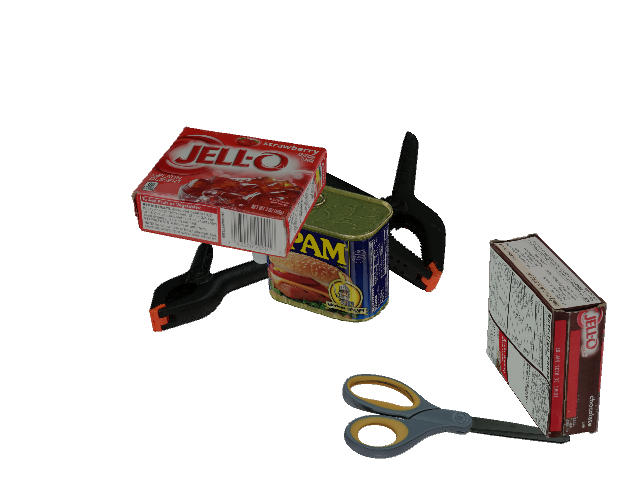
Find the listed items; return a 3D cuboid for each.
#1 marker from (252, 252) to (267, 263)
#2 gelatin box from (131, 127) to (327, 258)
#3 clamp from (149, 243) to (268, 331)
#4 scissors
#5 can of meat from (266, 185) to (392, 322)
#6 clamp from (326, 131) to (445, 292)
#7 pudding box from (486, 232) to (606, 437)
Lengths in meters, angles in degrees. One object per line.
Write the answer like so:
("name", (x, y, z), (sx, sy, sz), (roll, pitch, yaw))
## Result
("marker", (-0.063, -0.024, 1.009), (0.020, 0.020, 0.121), (0, -43, 7))
("gelatin box", (-0.049, -0.029, 0.593), (0.089, 0.030, 0.073), (11, 38, 14))
("clamp", (-0.124, 0.051, 1.216), (0.120, 0.039, 0.171), (0, 30, 29))
("scissors", (0.108, 0.169, 0.924), (0.202, 0.016, 0.096), (18, 42, 14))
("can of meat", (0.004, 0.009, 0.823), (0.102, 0.084, 0.057), (16, 37, 27))
("clamp", (0.064, -0.031, 1.153), (0.164, 0.210, 0.036), (-9, -36, -19))
("pudding box", (0.141, 0.058, 0.681), (0.039, 0.090, 0.113), (-7, 24, -11))
